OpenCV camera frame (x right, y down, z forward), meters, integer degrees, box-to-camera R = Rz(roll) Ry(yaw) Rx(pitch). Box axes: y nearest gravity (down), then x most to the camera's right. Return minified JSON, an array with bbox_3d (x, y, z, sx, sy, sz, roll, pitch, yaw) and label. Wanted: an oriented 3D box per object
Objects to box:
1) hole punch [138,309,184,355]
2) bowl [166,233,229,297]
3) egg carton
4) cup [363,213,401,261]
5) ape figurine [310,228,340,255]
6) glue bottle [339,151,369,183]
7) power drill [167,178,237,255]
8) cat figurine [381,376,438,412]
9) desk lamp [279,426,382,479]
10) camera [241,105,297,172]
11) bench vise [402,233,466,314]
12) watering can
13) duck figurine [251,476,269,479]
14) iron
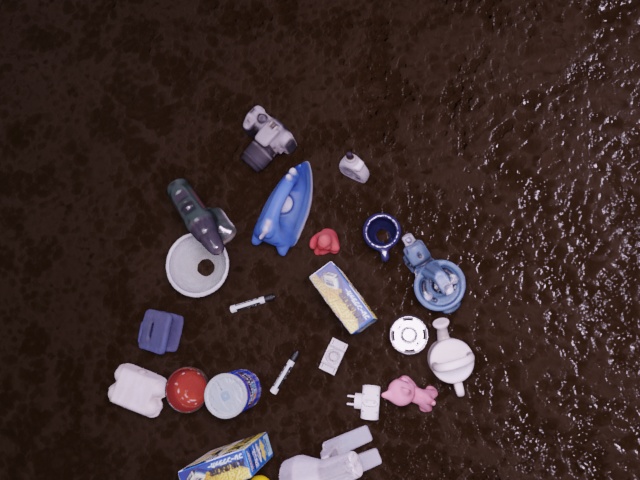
[{"bbox_3d":[-0.415,0.235,1.460,0.101,0.091,0.109,9,83,9],"label":"hole punch"},{"bbox_3d":[-0.306,0.066,1.479,0.167,0.075,0.167,-1,82,8],"label":"bowl"},{"bbox_3d":[-0.460,0.381,1.456,0.150,0.069,0.107,17,84,10],"label":"egg carton"},{"bbox_3d":[0.156,-0.002,1.417,0.091,0.095,0.118,-9,81,6],"label":"cup"},{"bbox_3d":[0.013,0.005,1.436,0.077,0.092,0.076,30,87,11],"label":"ape figurine"},{"bbox_3d":[0.081,-0.188,1.414,0.078,0.173,0.037,29,86,11],"label":"glue bottle"},{"bbox_3d":[-0.283,-0.045,1.424,0.075,0.208,0.229,-39,79,1],"label":"power drill"},{"bbox_3d":[0.212,0.363,1.344,0.127,0.118,0.067,18,85,10],"label":"cat figurine"},{"bbox_3d":[0.026,0.516,1.298,0.203,0.213,0.118,-25,79,4],"label":"desk lamp"},{"bbox_3d":[-0.154,-0.258,1.493,0.143,0.101,0.137,41,89,11],"label":"camera"},{"bbox_3d":[0.250,0.081,1.328,0.207,0.220,0.121,39,88,11],"label":"bench vise"},{"bbox_3d":[0.296,0.269,1.308,0.101,0.194,0.173,-37,79,1],"label":"watering can"},{"bbox_3d":[-0.151,0.625,1.371,0.077,0.086,0.104,0,82,8],"label":"duck figurine"},{"bbox_3d":[-0.090,-0.098,1.440,0.118,0.141,0.258,21,85,10],"label":"iron"}]
